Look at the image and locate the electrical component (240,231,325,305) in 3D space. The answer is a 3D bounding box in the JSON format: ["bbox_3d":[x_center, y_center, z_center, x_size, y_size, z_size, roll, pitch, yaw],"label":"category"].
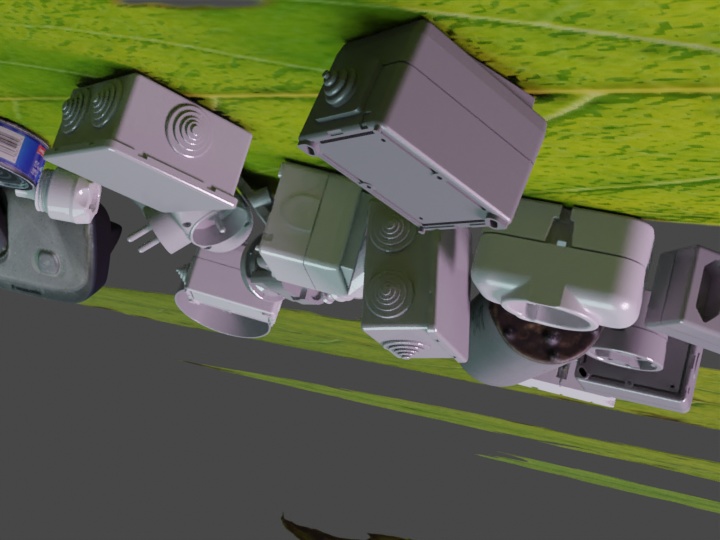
[{"bbox_3d":[-0.057,-0.003,0.852,0.057,0.058,0.078,-1,160,47],"label":"electrical component"}]

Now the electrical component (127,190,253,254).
[{"bbox_3d":[-0.120,-0.036,0.729,0.044,0.079,0.077,59,180,25],"label":"electrical component"}]

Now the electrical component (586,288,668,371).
[{"bbox_3d":[0.187,0.040,0.744,0.055,0.047,0.055,15,168,3],"label":"electrical component"}]

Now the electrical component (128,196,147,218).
[{"bbox_3d":[-0.145,-0.058,0.760,0.040,0.040,0.046,10,162,26],"label":"electrical component"}]

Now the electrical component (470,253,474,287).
[{"bbox_3d":[0.054,0.007,0.772,0.055,0.047,0.055,15,168,3],"label":"electrical component"}]

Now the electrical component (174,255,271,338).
[{"bbox_3d":[-0.130,0.025,1.058,0.099,0.064,0.099,16,168,3],"label":"electrical component"}]

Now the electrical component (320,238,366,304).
[{"bbox_3d":[0.000,0.000,0.766,0.040,0.040,0.078,24,135,-32],"label":"electrical component"}]

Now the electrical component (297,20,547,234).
[{"bbox_3d":[0.024,-0.065,0.461,0.096,0.061,0.062,33,161,-30],"label":"electrical component"}]

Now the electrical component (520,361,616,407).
[{"bbox_3d":[0.174,0.074,0.898,0.089,0.055,0.050,13,168,15],"label":"electrical component"}]

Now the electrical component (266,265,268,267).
[{"bbox_3d":[-0.046,-0.020,0.779,0.040,0.046,0.040,14,169,3],"label":"electrical component"}]

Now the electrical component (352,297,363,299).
[{"bbox_3d":[-0.008,-0.005,0.814,0.040,0.040,0.078,11,167,22],"label":"electrical component"}]

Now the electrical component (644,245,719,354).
[{"bbox_3d":[0.201,0.022,0.641,0.066,0.047,0.077,19,168,-14],"label":"electrical component"}]

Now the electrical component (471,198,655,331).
[{"bbox_3d":[0.116,-0.001,0.620,0.095,0.059,0.054,12,168,20],"label":"electrical component"}]

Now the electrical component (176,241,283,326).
[{"bbox_3d":[-0.112,0.004,0.945,0.096,0.061,0.061,16,168,-2],"label":"electrical component"}]

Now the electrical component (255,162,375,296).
[{"bbox_3d":[-0.024,-0.022,0.704,0.061,0.061,0.096,14,168,7],"label":"electrical component"}]

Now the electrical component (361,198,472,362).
[{"bbox_3d":[0.036,0.006,0.671,0.048,0.099,0.100,-2,163,18],"label":"electrical component"}]

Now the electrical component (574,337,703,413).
[{"bbox_3d":[0.203,0.065,0.802,0.096,0.061,0.061,11,167,23],"label":"electrical component"}]

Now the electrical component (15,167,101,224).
[{"bbox_3d":[-0.239,-0.061,0.847,0.062,0.043,0.043,10,168,1],"label":"electrical component"}]

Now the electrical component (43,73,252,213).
[{"bbox_3d":[-0.124,-0.073,0.634,0.100,0.048,0.100,25,165,-37],"label":"electrical component"}]
